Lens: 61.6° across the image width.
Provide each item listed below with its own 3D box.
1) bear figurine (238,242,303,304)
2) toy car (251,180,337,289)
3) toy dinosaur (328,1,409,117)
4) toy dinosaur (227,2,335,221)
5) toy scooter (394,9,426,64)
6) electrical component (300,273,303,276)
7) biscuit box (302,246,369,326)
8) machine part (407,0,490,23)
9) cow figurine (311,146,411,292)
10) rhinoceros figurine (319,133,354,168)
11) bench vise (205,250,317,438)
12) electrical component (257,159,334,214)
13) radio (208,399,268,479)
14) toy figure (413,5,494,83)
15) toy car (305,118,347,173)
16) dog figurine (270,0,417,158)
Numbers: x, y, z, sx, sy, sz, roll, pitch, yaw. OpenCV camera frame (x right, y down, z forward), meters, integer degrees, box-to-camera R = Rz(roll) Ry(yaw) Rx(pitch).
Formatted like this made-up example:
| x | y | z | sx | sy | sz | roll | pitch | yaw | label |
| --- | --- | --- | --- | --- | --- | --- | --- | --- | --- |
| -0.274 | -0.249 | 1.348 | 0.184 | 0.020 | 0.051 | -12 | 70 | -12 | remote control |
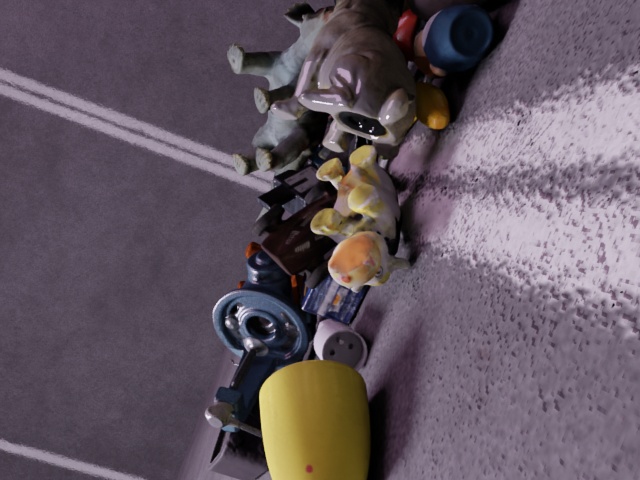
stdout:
| x | y | z | sx | sy | sz | roll | pitch | yaw | label |
| --- | --- | --- | --- | --- | --- | --- | --- | --- | --- |
| -0.089 | 0.080 | 0.980 | 0.196 | 0.132 | 0.120 | -91 | 14 | -82 | bear figurine |
| 0.002 | -0.016 | 0.570 | 0.053 | 0.089 | 0.202 | -45 | -4 | 26 | toy car |
| 0.112 | -0.411 | 0.929 | 0.471 | 0.105 | 0.198 | -59 | 7 | 11 | toy dinosaur |
| -0.038 | -0.203 | 0.854 | 0.131 | 0.192 | 0.404 | 49 | 148 | 29 | toy dinosaur |
| 0.063 | -0.225 | 0.696 | 0.075 | 0.135 | 0.183 | -81 | 13 | -45 | toy scooter |
| -0.002 | -0.003 | 0.849 | 0.134 | 0.058 | 0.115 | 127 | 163 | -61 | electrical component |
| 0.017 | 0.020 | 0.672 | 0.203 | 0.059 | 0.062 | -89 | 21 | -65 | biscuit box |
| 0.138 | -0.255 | 0.502 | 0.243 | 0.079 | 0.079 | -112 | 43 | -79 | machine part |
| 0.043 | -0.006 | 0.506 | 0.068 | 0.098 | 0.167 | -23 | 38 | 24 | cow figurine |
| 0.049 | -0.164 | 0.846 | 0.190 | 0.073 | 0.112 | -83 | 14 | -56 | rhinoceros figurine |
| -0.073 | 0.140 | 0.648 | 0.241 | 0.129 | 0.223 | -64 | -15 | -54 | bench vise |
| -0.032 | -0.062 | 0.764 | 0.119 | 0.075 | 0.047 | -37 | -34 | -31 | electrical component |
| -0.094 | 0.237 | 0.821 | 0.131 | 0.073 | 0.229 | 123 | 164 | -57 | radio |
| 0.123 | -0.190 | 0.521 | 0.064 | 0.057 | 0.154 | -32 | 12 | 4 | toy figure |
| 0.016 | -0.169 | 0.979 | 0.103 | 0.109 | 0.162 | -47 | 28 | 26 | toy car |
| 0.055 | -0.193 | 0.536 | 0.173 | 0.121 | 0.190 | 18 | 82 | 44 | dog figurine |
